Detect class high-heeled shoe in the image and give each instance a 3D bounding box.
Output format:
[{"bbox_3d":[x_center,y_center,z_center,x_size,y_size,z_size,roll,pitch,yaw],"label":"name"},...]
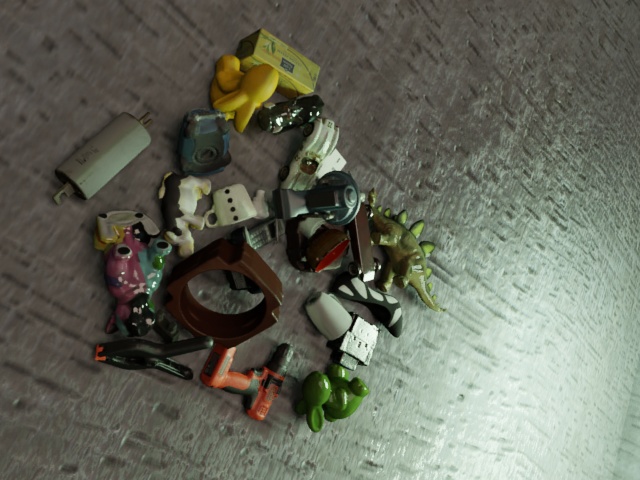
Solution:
[{"bbox_3d":[0.125,0.182,1.398,0.145,0.086,0.248,-33,106,-29],"label":"high-heeled shoe"}]

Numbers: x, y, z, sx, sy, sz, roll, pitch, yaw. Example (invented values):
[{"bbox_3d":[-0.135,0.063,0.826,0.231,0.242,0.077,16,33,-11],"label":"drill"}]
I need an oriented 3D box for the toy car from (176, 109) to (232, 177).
[{"bbox_3d":[-0.243,-0.211,1.092,0.109,0.161,0.103,-14,55,-22],"label":"toy car"}]

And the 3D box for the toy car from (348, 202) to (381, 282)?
[{"bbox_3d":[0.097,0.002,1.325,0.089,0.053,0.202,-11,94,-45],"label":"toy car"}]

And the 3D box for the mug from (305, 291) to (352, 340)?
[{"bbox_3d":[0.019,0.172,1.320,0.107,0.081,0.109,50,39,-20],"label":"mug"}]

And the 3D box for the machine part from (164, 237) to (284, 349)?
[{"bbox_3d":[-0.192,0.108,1.087,0.201,0.087,0.201,-31,115,15],"label":"machine part"}]

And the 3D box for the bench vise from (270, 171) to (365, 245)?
[{"bbox_3d":[0.012,-0.087,1.205,0.240,0.224,0.128,-12,86,-53],"label":"bench vise"}]

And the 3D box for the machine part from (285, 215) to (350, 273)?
[{"bbox_3d":[-0.003,-0.004,1.311,0.179,0.056,0.179,0,90,-38],"label":"machine part"}]

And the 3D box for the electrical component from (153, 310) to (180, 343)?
[{"bbox_3d":[-0.311,0.178,1.075,0.063,0.094,0.021,41,52,9],"label":"electrical component"}]

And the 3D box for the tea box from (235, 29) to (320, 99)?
[{"bbox_3d":[-0.097,-0.391,1.208,0.169,0.098,0.068,21,77,-34],"label":"tea box"}]

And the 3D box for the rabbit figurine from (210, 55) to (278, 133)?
[{"bbox_3d":[-0.160,-0.313,1.116,0.121,0.173,0.162,44,61,-33],"label":"rabbit figurine"}]

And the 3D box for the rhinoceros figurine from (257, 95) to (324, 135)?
[{"bbox_3d":[-0.069,-0.283,1.223,0.190,0.112,0.073,-25,108,-42],"label":"rhinoceros figurine"}]

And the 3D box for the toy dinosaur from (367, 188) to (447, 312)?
[{"bbox_3d":[0.235,0.052,1.464,0.198,0.105,0.470,-43,119,-32],"label":"toy dinosaur"}]

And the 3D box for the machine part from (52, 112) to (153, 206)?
[{"bbox_3d":[-0.399,-0.156,0.995,0.243,0.079,0.079,-50,118,-25],"label":"machine part"}]

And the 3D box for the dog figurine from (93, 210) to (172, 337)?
[{"bbox_3d":[-0.364,0.075,1.018,0.108,0.192,0.219,-10,131,-40],"label":"dog figurine"}]

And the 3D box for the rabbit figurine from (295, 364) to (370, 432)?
[{"bbox_3d":[0.006,0.367,1.288,0.159,0.121,0.170,-53,137,0],"label":"rabbit figurine"}]

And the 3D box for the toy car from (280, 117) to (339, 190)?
[{"bbox_3d":[-0.025,-0.190,1.249,0.073,0.056,0.201,18,111,-39],"label":"toy car"}]

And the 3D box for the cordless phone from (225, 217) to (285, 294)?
[{"bbox_3d":[-0.130,0.028,1.210,0.184,0.089,0.146,-33,111,-52],"label":"cordless phone"}]

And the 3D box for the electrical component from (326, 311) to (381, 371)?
[{"bbox_3d":[0.084,0.262,1.379,0.114,0.058,0.134,34,71,-30],"label":"electrical component"}]

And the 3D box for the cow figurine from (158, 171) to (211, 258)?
[{"bbox_3d":[-0.285,-0.051,1.089,0.098,0.068,0.167,15,79,-30],"label":"cow figurine"}]
